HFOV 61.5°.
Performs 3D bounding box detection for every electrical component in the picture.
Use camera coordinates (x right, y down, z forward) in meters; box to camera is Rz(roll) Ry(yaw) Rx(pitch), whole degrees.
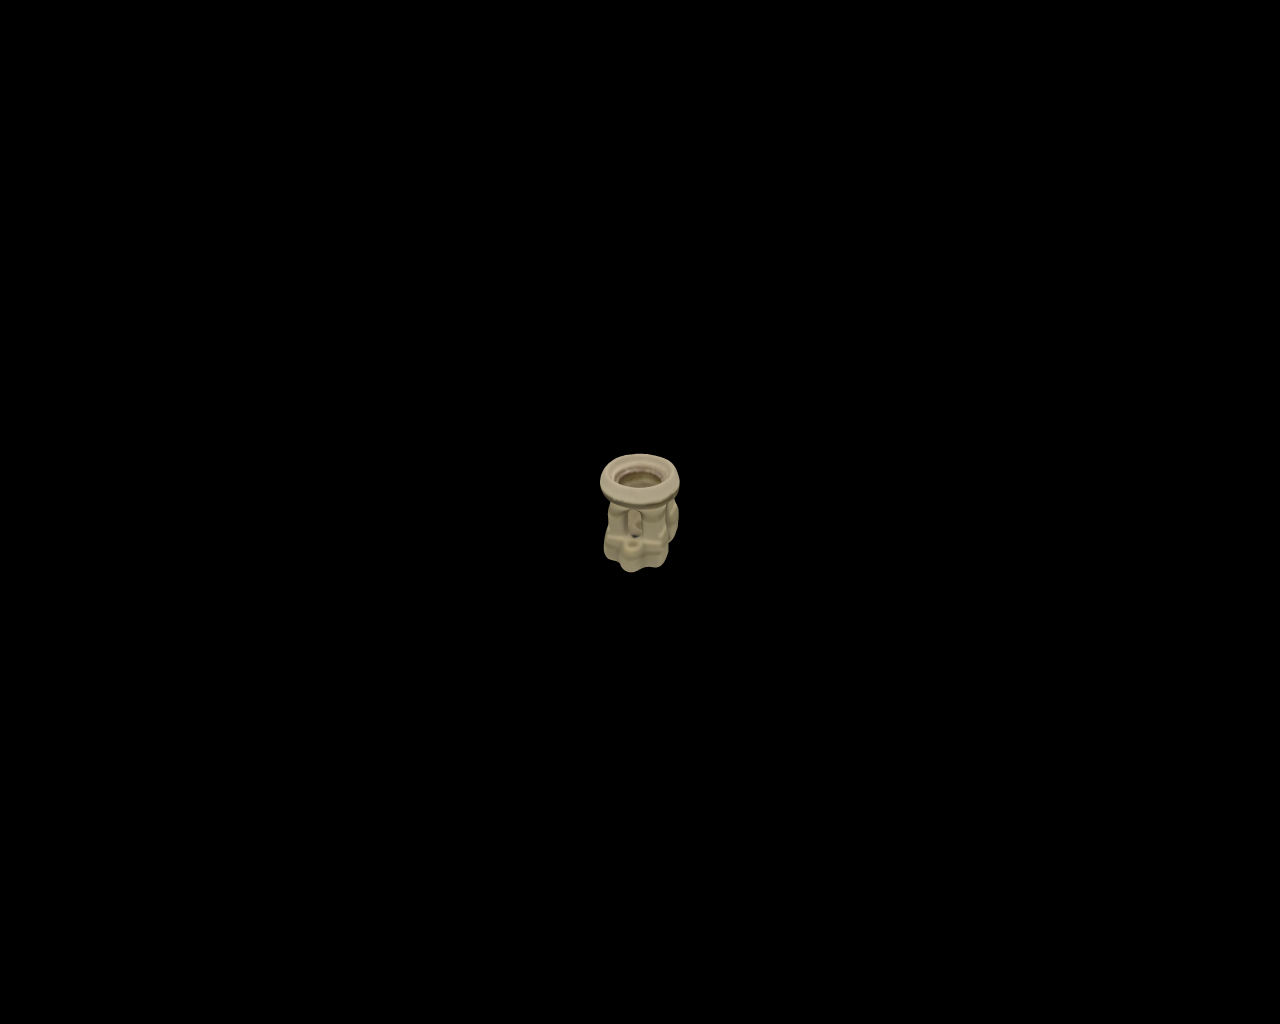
[{"bbox_3d":[0.001,-0.003,0.650,0.048,0.055,0.066,8,36,11],"label":"electrical component"}]
